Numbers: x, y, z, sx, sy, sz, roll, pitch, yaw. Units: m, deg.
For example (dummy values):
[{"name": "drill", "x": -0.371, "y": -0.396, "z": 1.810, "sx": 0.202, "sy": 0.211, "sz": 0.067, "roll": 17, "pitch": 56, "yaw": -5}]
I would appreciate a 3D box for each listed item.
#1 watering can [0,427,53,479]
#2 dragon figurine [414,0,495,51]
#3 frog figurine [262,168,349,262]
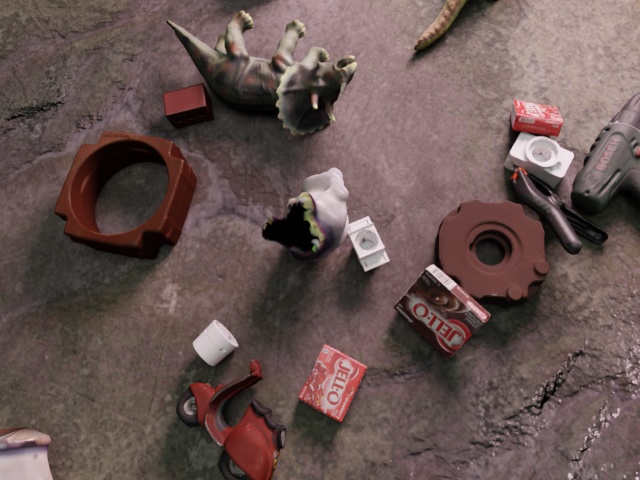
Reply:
[{"name": "watering can", "x": -0.422, "y": 0.381, "z": 0.720, "sx": 0.347, "sy": 0.102, "sz": 0.228, "roll": -8, "pitch": 69, "yaw": 4}, {"name": "dragon figurine", "x": 0.310, "y": -0.530, "z": 0.905, "sx": 0.123, "sy": 0.239, "sz": 0.414, "roll": 36, "pitch": 76, "yaw": 11}, {"name": "frog figurine", "x": 0.003, "y": -0.042, "z": 0.829, "sx": 0.123, "sy": 0.134, "sz": 0.162, "roll": 36, "pitch": 35, "yaw": 13}]
